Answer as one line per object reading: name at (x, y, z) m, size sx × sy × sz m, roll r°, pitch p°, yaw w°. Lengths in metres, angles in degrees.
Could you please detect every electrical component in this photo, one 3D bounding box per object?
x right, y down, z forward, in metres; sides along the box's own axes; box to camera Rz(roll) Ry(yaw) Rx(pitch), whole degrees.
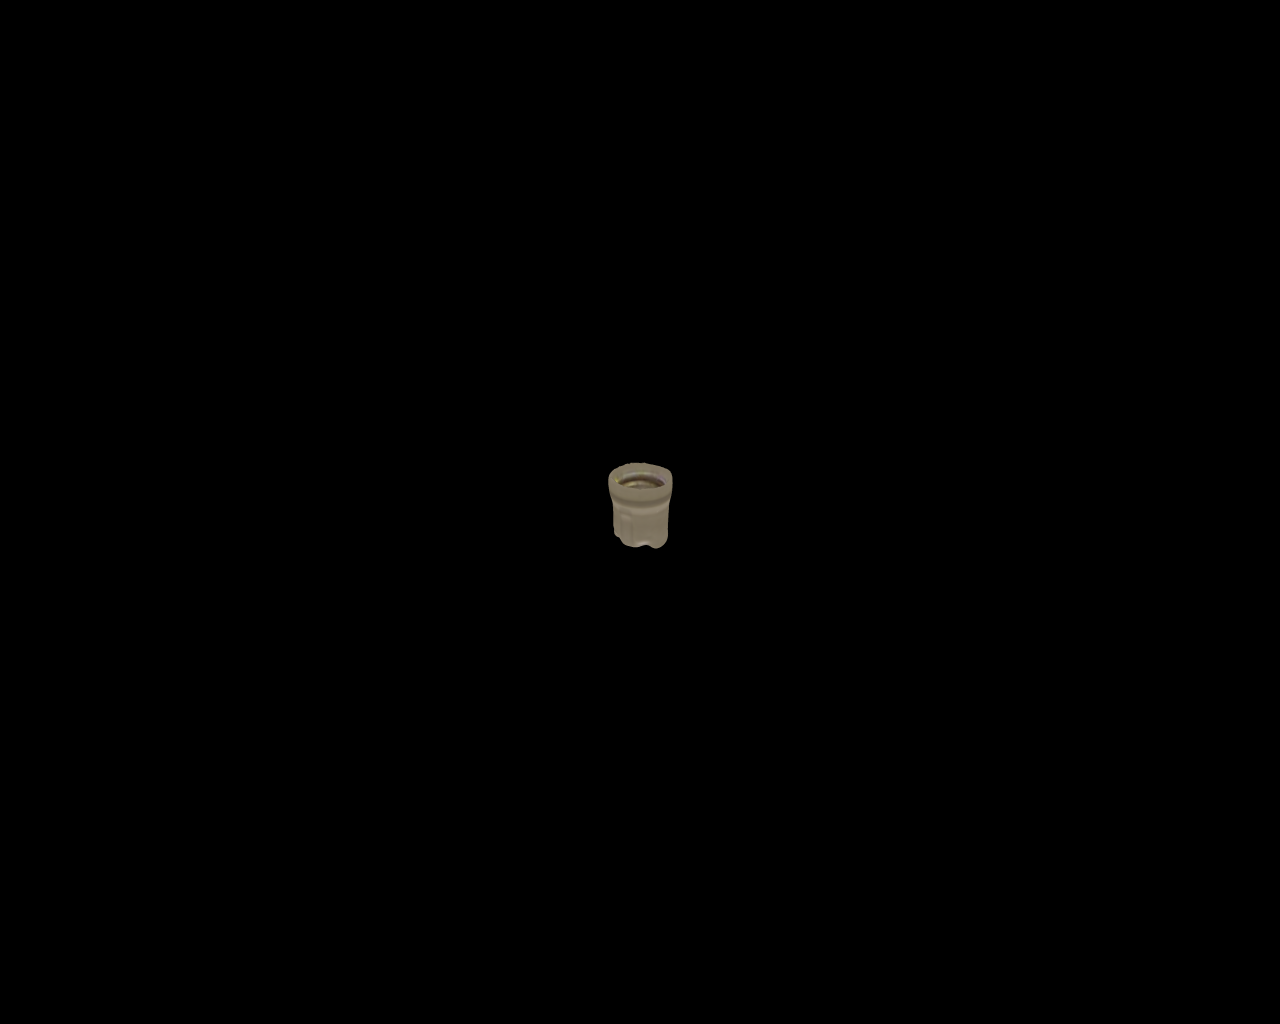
electrical component at (0.001, -0.003, 0.650) m, size 0.040 × 0.046 × 0.040 m, roll 0°, pitch 28°, yaw 0°
